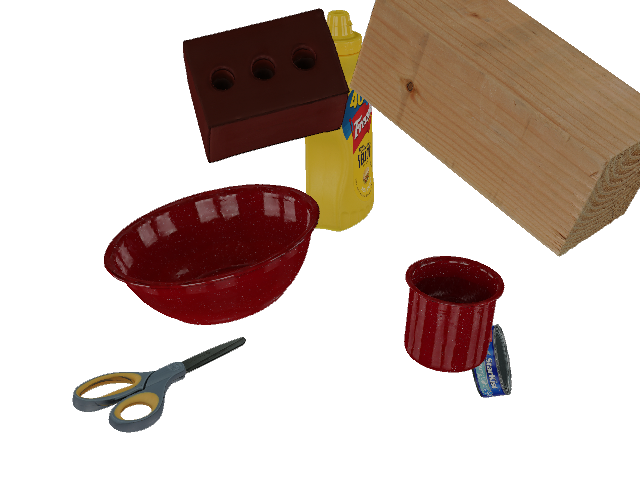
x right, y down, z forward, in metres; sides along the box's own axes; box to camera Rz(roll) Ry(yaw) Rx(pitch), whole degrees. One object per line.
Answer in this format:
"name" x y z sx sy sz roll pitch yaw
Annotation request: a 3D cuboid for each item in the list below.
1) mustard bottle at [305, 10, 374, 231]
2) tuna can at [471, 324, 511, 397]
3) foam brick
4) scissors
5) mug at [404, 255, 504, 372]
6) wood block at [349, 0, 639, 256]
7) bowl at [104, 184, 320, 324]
"mustard bottle" 0.017 -0.112 0.965 0.058 0.192 0.096 9 28 21
"tuna can" 0.204 0.145 1.285 0.034 0.086 0.086 -10 -3 18
"foam brick" -0.030 -0.082 0.571 0.078 0.053 0.051 -16 -14 -7
"scissors" -0.142 0.142 1.055 0.201 0.016 0.096 -12 31 -29
"mug" 0.121 0.066 1.030 0.093 0.081 0.117 -2 29 -11
"wood block" 0.130 -0.097 0.757 0.090 0.091 0.206 -27 59 -37
"bowl" -0.074 0.016 0.790 0.162 0.055 0.162 -11 25 5
